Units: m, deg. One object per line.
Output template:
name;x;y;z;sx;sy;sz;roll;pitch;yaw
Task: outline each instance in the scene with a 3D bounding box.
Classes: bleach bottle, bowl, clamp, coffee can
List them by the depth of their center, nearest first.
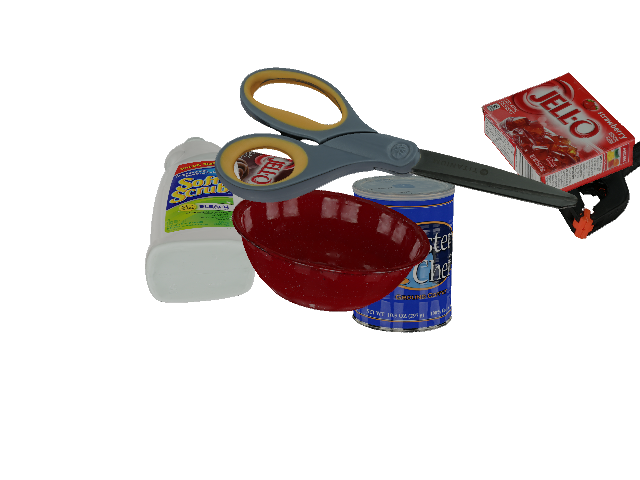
bowl;0.005;0.013;0.867;0.162;0.055;0.162;8;23;-4
bleach bottle;-0.125;-0.036;1.062;0.102;0.068;0.251;-4;32;-9
coffee can;0.084;0.011;1.086;0.103;0.140;0.103;0;14;0
clamp;0.281;-0.074;1.133;0.120;0.039;0.171;18;46;20

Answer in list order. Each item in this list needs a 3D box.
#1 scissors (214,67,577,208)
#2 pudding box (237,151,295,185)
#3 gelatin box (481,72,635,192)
scissors;0.026;-0.035;0.578;0.202;0.096;0.016;31;-21;25
pudding box;-0.074;-0.066;1.275;0.090;0.039;0.113;12;31;19
gelatin box;0.167;-0.075;0.756;0.073;0.030;0.089;-21;46;-8
